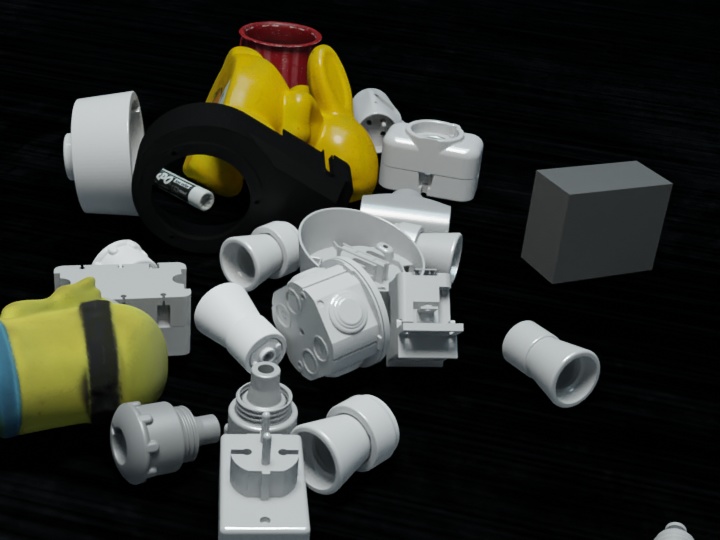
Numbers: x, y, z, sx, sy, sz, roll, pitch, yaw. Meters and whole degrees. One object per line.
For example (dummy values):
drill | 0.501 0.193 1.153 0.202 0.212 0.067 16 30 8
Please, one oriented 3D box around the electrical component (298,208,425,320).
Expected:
electrical component | 0.000 0.000 0.827 0.099 0.064 0.099 5 28 -2

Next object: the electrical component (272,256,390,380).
electrical component | -0.020 0.035 0.744 0.051 0.080 0.080 -21 38 -32

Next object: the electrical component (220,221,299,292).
electrical component | -0.077 -0.012 0.856 0.045 0.045 0.055 26 33 33

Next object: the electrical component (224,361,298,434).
electrical component | -0.059 0.086 0.656 0.048 0.062 0.048 5 28 -3

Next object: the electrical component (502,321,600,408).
electrical component | 0.132 0.063 0.761 0.044 0.044 0.065 -11 27 -28

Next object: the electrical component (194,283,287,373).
electrical component | -0.082 0.044 0.756 0.044 0.044 0.065 -16 40 -35

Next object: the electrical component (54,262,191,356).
electrical component | -0.164 0.032 0.744 0.089 0.055 0.050 -2 29 -14

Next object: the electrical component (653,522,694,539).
electrical component | 0.168 0.164 0.577 0.040 0.040 0.078 12 29 12

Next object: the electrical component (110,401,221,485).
electrical component | -0.115 0.099 0.642 0.062 0.048 0.048 -6 29 -35

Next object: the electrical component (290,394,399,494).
electrical component | -0.009 0.104 0.651 0.045 0.045 0.055 27 34 34

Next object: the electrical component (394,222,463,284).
electrical component | 0.052 -0.014 0.884 0.055 0.045 0.045 12 29 13

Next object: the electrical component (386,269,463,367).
electrical component | 0.042 0.034 0.758 0.042 0.063 0.081 0 -12 -10

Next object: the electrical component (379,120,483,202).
electrical component | 0.070 -0.109 1.051 0.095 0.059 0.053 11 28 9

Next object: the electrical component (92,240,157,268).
electrical component | -0.167 0.010 0.799 0.048 0.048 0.062 -22 46 -41

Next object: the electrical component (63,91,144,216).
electrical component | -0.222 -0.099 0.930 0.060 0.108 0.108 -3 29 -4

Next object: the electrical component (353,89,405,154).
electrical component | 0.028 -0.144 1.115 0.079 0.043 0.077 36 19 -21

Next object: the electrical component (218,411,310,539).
electrical component | -0.053 0.114 0.590 0.047 0.075 0.083 2 28 -8

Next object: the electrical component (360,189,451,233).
electrical component | 0.039 -0.047 0.944 0.077 0.043 0.079 7 28 2
